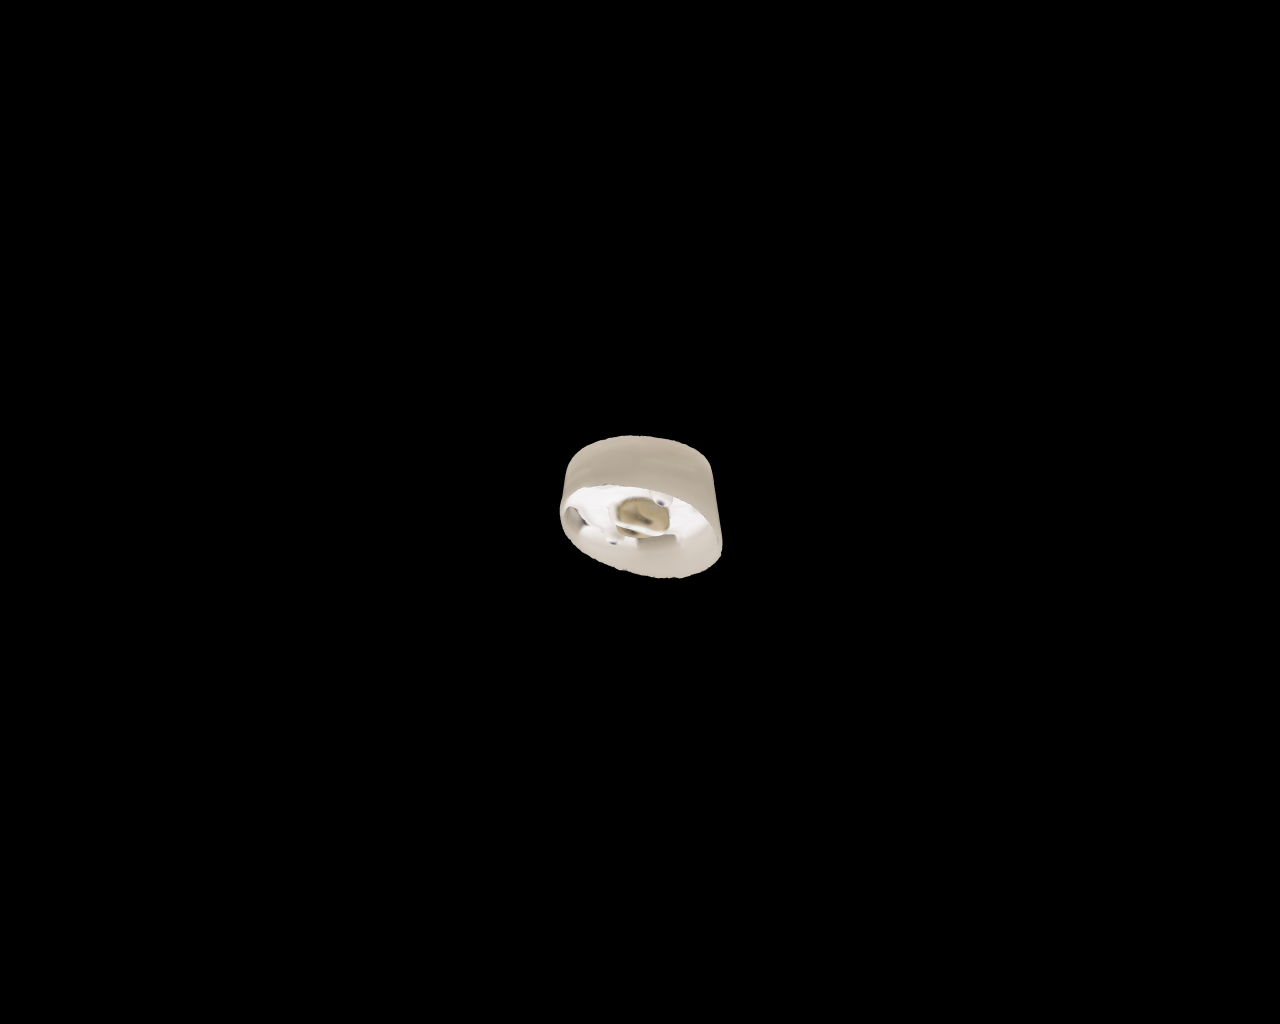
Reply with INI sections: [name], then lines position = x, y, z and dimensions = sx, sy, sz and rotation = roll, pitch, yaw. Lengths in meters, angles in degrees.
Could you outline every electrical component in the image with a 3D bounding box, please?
[electrical component]
position = 0.001, -0.003, 0.650
dimensions = 0.099, 0.064, 0.099
rotation = 0, -28, 0
